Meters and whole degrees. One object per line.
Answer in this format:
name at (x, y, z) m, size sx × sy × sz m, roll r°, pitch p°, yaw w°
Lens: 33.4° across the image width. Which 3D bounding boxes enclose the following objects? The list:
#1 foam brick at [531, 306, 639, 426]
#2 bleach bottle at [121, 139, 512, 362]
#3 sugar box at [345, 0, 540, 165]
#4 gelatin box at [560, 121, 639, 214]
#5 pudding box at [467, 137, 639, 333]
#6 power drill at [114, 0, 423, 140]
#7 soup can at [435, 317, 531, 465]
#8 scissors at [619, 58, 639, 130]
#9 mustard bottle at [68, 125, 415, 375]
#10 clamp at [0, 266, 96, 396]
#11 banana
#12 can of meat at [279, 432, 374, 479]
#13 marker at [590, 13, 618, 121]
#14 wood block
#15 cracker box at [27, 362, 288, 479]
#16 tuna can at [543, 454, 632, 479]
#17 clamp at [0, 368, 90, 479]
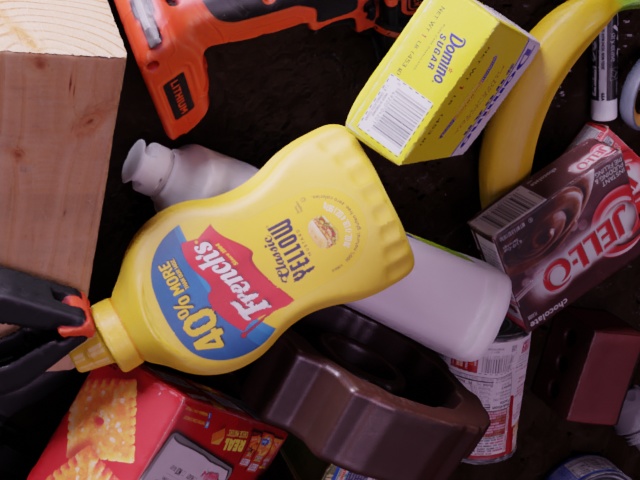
foam brick at (0.207, 0.097, 0.826) m, size 0.051 × 0.053 × 0.078 m, roll 6°, pitch 107°, yaw -25°
bleach bottle at (-0.004, 0.001, 0.671) m, size 0.250 × 0.103 × 0.068 m, roll 24°, pitch 88°, yaw -28°
sugar box at (0.079, -0.094, 0.629) m, size 0.048 × 0.176 × 0.093 m, roll 39°, pitch 107°, yaw 13°
gelatin box at (0.199, -0.031, 0.783) m, size 0.073 × 0.030 × 0.089 m, roll 35°, pitch 95°, yaw -30°
pudding box at (0.165, -0.004, 0.736) m, size 0.113 × 0.039 × 0.090 m, roll -32°, pitch 123°, yaw -9°
power drill at (-0.013, -0.124, 0.612) m, size 0.187 × 0.057 × 0.184 m, roll -23°, pitch 157°, yaw -4°
soup can at (0.116, 0.103, 0.782) m, size 0.068 × 0.069 × 0.102 m, roll -5°, pitch 112°, yaw -21°
scissors at (0.258, -0.161, 0.758) m, size 0.096 × 0.016 × 0.202 m, roll -12°, pitch 115°, yaw -31°
mustard bottle at (-0.050, 0.019, 0.588) m, size 0.191 × 0.058 × 0.096 m, roll -28°, pitch 101°, yaw -8°
clamp at (-0.202, 0.046, 0.529) m, size 0.171 × 0.039 × 0.120 m, roll -19°, pitch 138°, yaw -10°
banana at (0.150, -0.088, 0.729) m, size 0.069 × 0.037 × 0.198 m, roll 23°, pitch 107°, yaw -11°
can of meat at (0.023, 0.145, 0.742) m, size 0.083 × 0.102 × 0.057 m, roll 16°, pitch 104°, yaw -25°
marker at (0.199, -0.143, 0.745) m, size 0.020 × 0.020 × 0.121 m, roll -14°, pitch 115°, yaw -17°
wood block at (-0.167, -0.032, 0.562) m, size 0.090 × 0.091 × 0.206 m, roll 0°, pitch 130°, yaw -23°
cracker box at (-0.125, 0.184, 0.655) m, size 0.213 × 0.072 × 0.164 m, roll -59°, pitch 155°, yaw -4°
tuna can at (0.222, 0.223, 0.893) m, size 0.086 × 0.034 × 0.086 m, roll -8°, pitch 113°, yaw -20°
clamp at (-0.203, 0.104, 0.665) m, size 0.209 × 0.036 × 0.165 m, roll 10°, pitch 113°, yaw -25°
